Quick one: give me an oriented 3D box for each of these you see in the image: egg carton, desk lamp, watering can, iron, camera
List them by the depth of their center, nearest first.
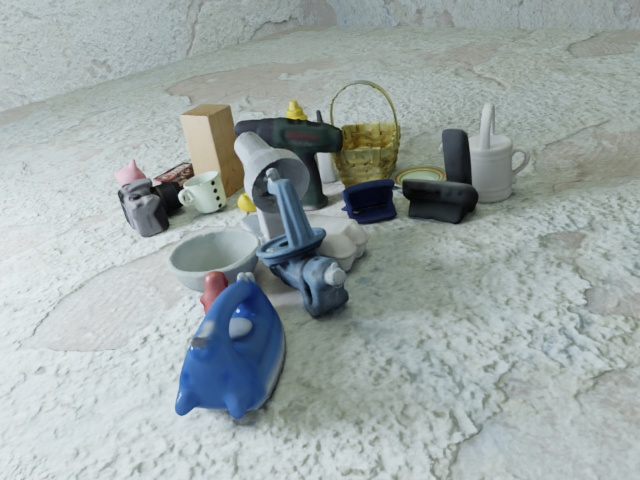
[{"bbox_3d":[-0.117,0.123,0.802,0.118,0.142,0.258,-1,29,14],"label":"iron"},{"bbox_3d":[0.010,0.004,1.057,0.149,0.069,0.107,8,33,28],"label":"egg carton"},{"bbox_3d":[-0.104,-0.097,1.122,0.118,0.214,0.202,-21,31,-21],"label":"desk lamp"},{"bbox_3d":[0.334,-0.182,1.172,0.172,0.194,0.101,-6,29,5],"label":"watering can"},{"bbox_3d":[-0.378,-0.090,1.308,0.137,0.101,0.142,-23,32,-25],"label":"camera"}]

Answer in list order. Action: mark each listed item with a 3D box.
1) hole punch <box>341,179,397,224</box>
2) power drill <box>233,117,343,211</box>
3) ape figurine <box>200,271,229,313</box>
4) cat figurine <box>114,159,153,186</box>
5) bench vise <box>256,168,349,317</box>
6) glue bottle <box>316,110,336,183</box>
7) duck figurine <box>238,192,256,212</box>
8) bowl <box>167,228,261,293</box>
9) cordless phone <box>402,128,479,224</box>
[{"bbox_3d":[0.097,-0.094,1.188,0.108,0.091,0.101,-11,29,-4],"label":"hole punch"},{"bbox_3d":[-0.059,-0.169,1.246,0.229,0.209,0.075,-6,29,6],"label":"power drill"},{"bbox_3d":[-0.161,0.090,0.926,0.077,0.092,0.076,2,30,20],"label":"ape figurine"},{"bbox_3d":[-0.441,-0.136,1.393,0.127,0.118,0.067,17,38,40],"label":"cat figurine"},{"bbox_3d":[-0.022,-0.003,0.921,0.206,0.220,0.122,15,37,37],"label":"bench vise"},{"bbox_3d":[0.008,-0.228,1.371,0.037,0.173,0.078,-9,29,1],"label":"glue bottle"},{"bbox_3d":[-0.149,-0.120,1.311,0.077,0.086,0.105,13,35,34],"label":"duck figurine"},{"bbox_3d":[-0.183,0.048,1.027,0.167,0.075,0.167,-7,29,4],"label":"bowl"},{"bbox_3d":[0.233,-0.136,1.126,0.147,0.185,0.094,7,33,27],"label":"cordless phone"}]
